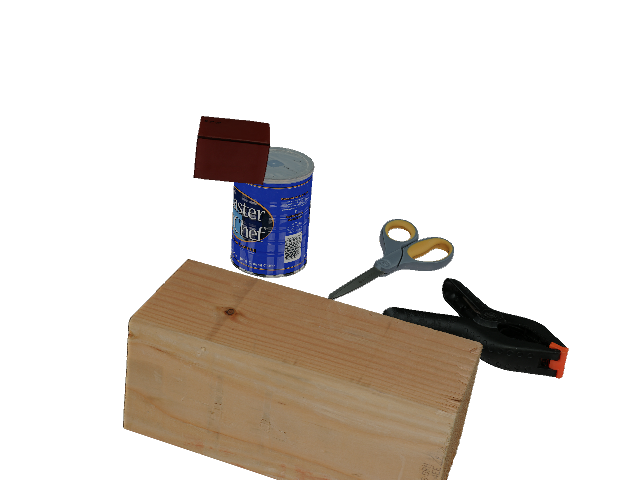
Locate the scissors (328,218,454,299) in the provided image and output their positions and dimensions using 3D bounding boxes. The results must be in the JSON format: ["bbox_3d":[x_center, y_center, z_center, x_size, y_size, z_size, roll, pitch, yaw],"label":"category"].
[{"bbox_3d":[0.064,0.018,1.198,0.201,0.016,0.096,-12,42,-35],"label":"scissors"}]

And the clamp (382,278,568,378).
[{"bbox_3d":[0.156,0.080,1.006,0.172,0.039,0.120,20,32,25],"label":"clamp"}]

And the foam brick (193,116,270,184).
[{"bbox_3d":[-0.095,-0.097,1.151,0.078,0.051,0.053,6,31,-4],"label":"foam brick"}]

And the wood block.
[{"bbox_3d":[-0.012,0.093,0.683,0.206,0.090,0.090,16,30,14],"label":"wood block"}]

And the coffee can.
[{"bbox_3d":[-0.063,-0.037,1.381,0.103,0.140,0.103,3,28,-2],"label":"coffee can"}]
